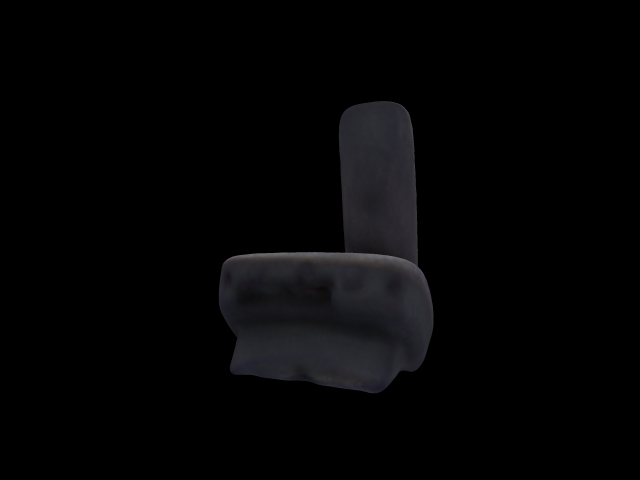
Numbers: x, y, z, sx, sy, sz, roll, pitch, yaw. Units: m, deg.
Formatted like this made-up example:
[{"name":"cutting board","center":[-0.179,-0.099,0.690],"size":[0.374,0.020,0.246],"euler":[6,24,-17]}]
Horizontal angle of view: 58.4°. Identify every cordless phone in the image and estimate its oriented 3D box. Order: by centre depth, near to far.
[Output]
[{"name":"cordless phone","center":[0.004,0.001,0.400],"size":[0.147,0.185,0.094],"euler":[0,0,16]}]
